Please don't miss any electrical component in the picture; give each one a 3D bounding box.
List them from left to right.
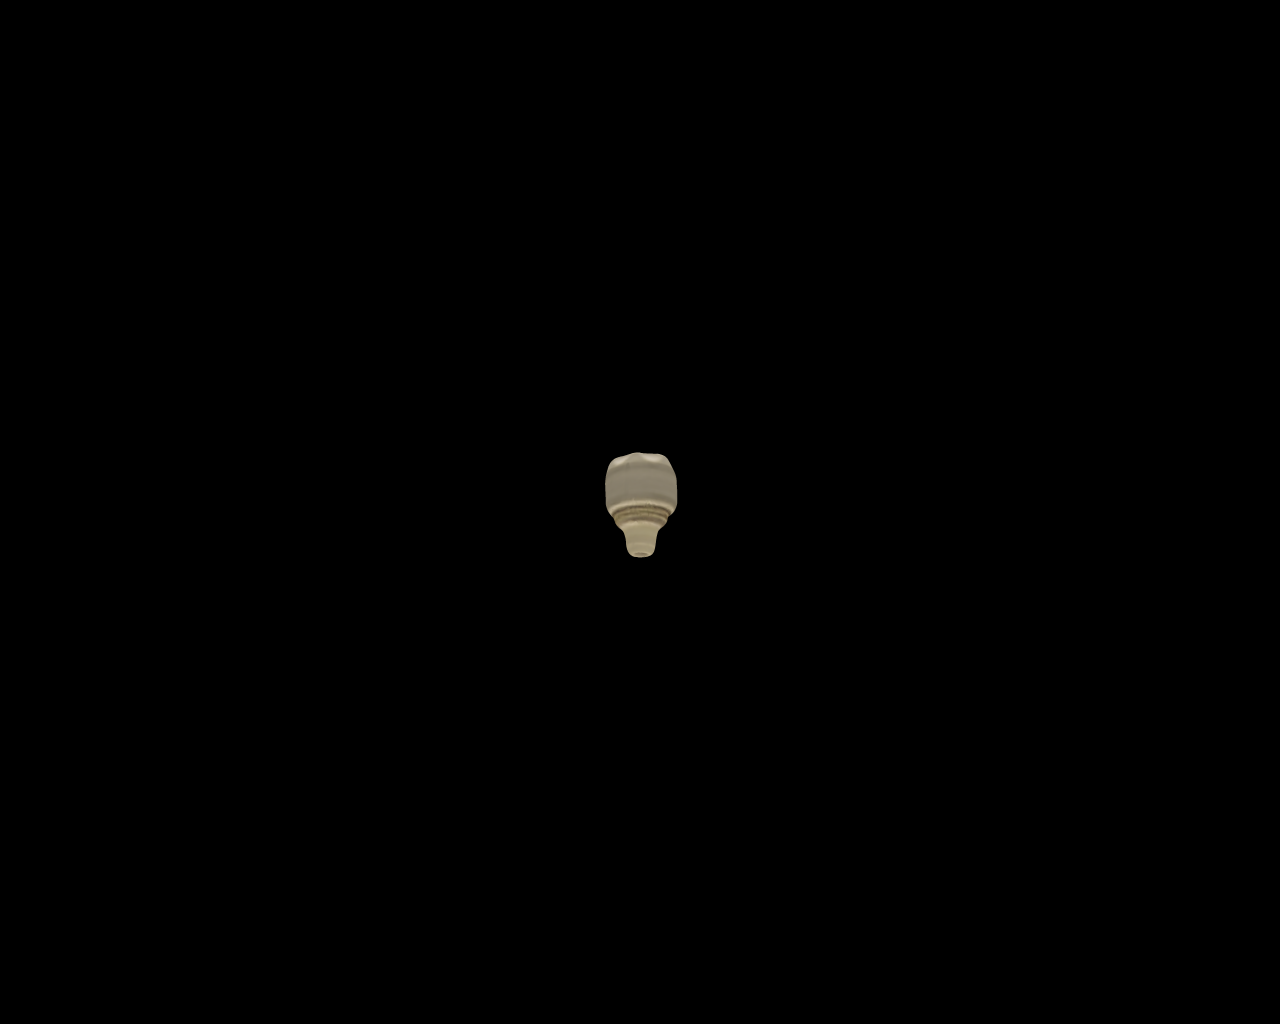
[{"bbox_3d":[0.001,-0.003,0.650,0.043,0.062,0.043,0,-19,0],"label":"electrical component"}]
